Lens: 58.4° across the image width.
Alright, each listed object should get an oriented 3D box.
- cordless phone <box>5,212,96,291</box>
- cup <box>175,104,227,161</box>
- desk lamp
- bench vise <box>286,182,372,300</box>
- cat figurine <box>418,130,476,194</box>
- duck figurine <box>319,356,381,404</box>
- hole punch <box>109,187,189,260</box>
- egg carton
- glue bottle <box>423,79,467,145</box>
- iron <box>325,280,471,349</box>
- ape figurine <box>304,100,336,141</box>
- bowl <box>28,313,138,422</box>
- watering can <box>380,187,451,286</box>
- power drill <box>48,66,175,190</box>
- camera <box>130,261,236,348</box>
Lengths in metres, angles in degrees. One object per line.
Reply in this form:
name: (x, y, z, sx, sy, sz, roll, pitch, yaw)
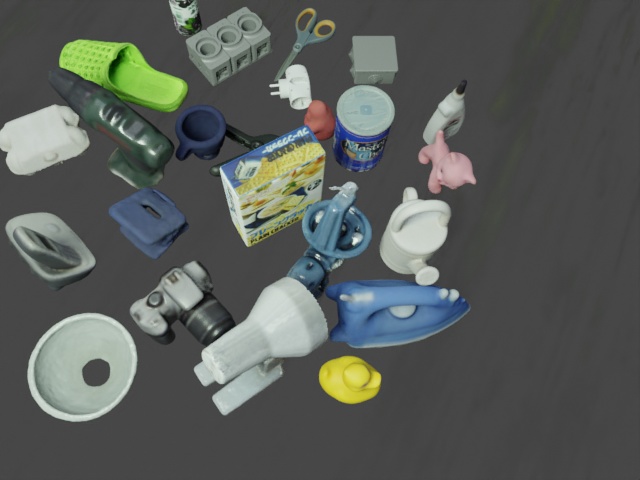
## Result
cordless phone: (-0.459, -0.003, 0.935, 0.147, 0.185, 0.094, 42, 73, 12)
cup: (-0.223, -0.180, 1.065, 0.091, 0.095, 0.118, 29, 70, 8)
desk lamp: (-0.095, 0.167, 0.876, 0.203, 0.213, 0.118, -35, 74, -15)
bench vise: (0.020, 0.007, 0.940, 0.121, 0.220, 0.207, 16, 69, 3)
cat figurine: (0.239, -0.144, 1.065, 0.067, 0.118, 0.127, -14, 70, -8)
duck figurine: (0.051, 0.223, 0.931, 0.104, 0.086, 0.077, 10, 69, 1)
hole punch: (-0.300, -0.040, 1.009, 0.108, 0.091, 0.101, 37, 72, 11)
egg carton: (-0.511, -0.184, 1.064, 0.150, 0.069, 0.107, -26, 73, -12)
glue bottle: (0.245, -0.244, 1.074, 0.078, 0.173, 0.037, -32, 74, -14)
iron: (0.142, 0.105, 0.952, 0.258, 0.141, 0.118, -5, 69, -5)
ape figurine: (-0.004, -0.237, 1.101, 0.076, 0.092, 0.078, 37, 72, 11)
bowl: (-0.369, 0.206, 0.920, 0.167, 0.075, 0.167, 1, 69, -3)
watering can: (0.167, -0.010, 0.969, 0.101, 0.194, 0.172, -25, 72, -12)
power drill: (-0.349, -0.181, 0.997, 0.229, 0.208, 0.076, 31, 71, 9)
camera: (-0.218, 0.121, 0.947, 0.143, 0.101, 0.136, -42, 77, -17)
